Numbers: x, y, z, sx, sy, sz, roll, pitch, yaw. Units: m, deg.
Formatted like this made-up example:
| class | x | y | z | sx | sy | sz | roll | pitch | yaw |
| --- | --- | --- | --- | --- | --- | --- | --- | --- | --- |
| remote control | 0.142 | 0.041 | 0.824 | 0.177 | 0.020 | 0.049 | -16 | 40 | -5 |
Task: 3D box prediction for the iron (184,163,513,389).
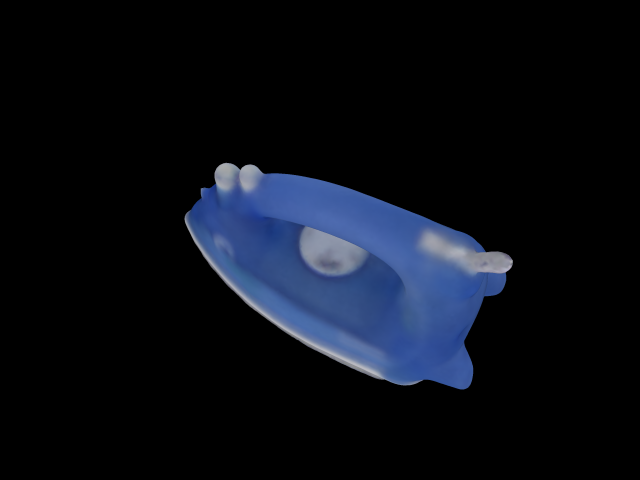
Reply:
| class | x | y | z | sx | sy | sz | roll | pitch | yaw |
| --- | --- | --- | --- | --- | --- | --- | --- | --- | --- |
| iron | 0.004 | 0.001 | 0.400 | 0.258 | 0.141 | 0.119 | 22 | 65 | 11 |
